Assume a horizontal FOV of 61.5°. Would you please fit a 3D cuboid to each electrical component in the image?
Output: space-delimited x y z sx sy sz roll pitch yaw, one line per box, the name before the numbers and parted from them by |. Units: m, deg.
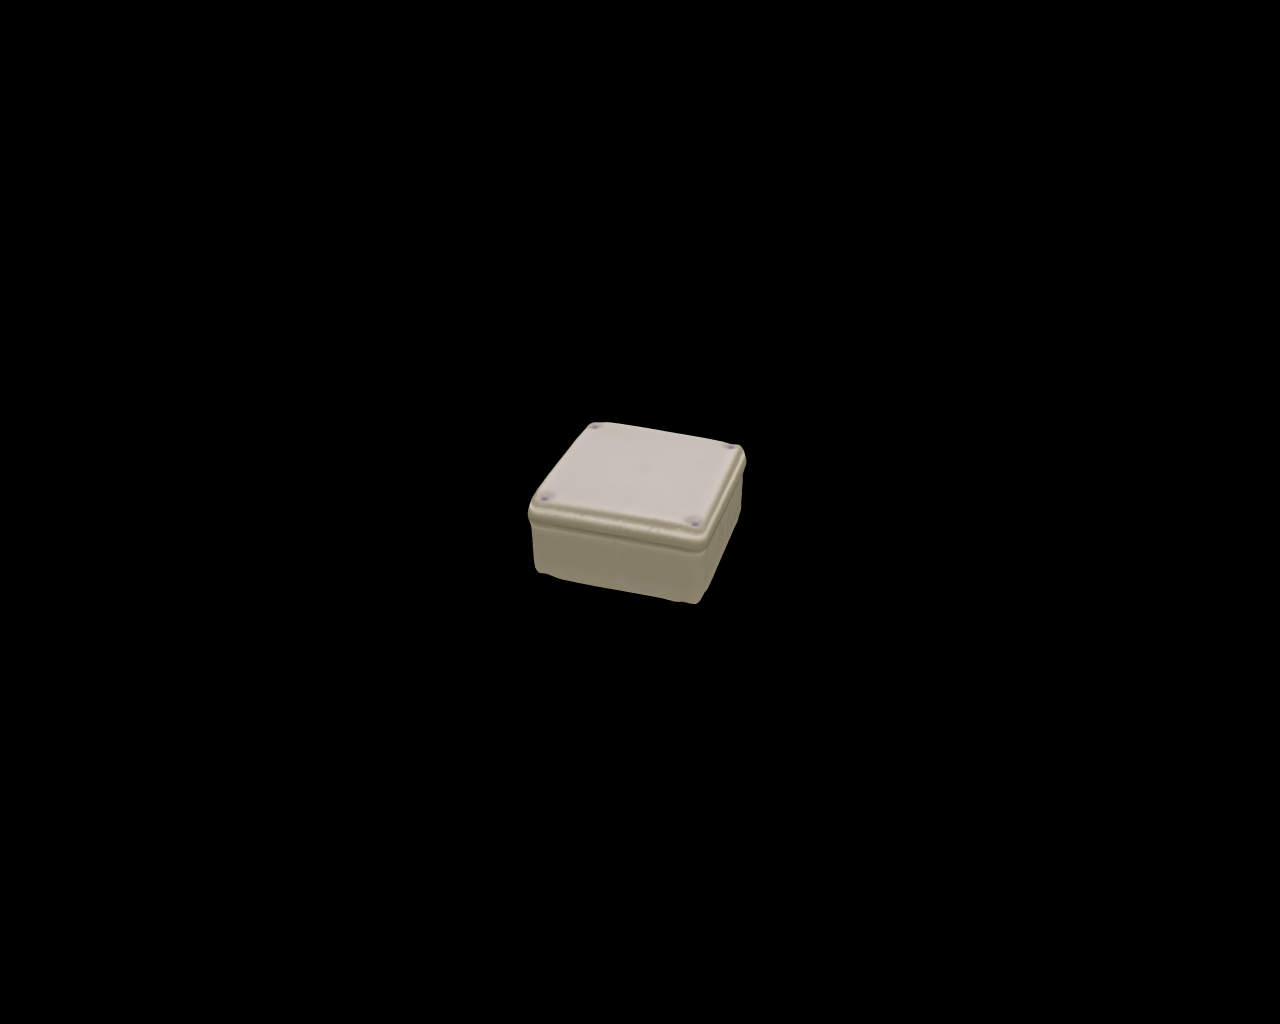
electrical component | 0.001 -0.003 0.650 0.109 0.056 0.109 10 35 15
